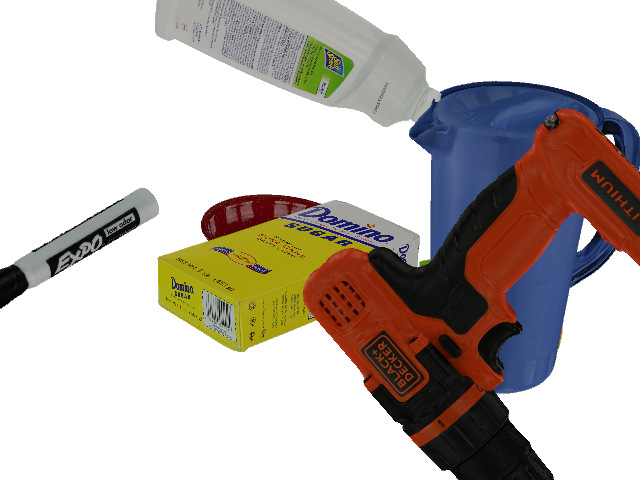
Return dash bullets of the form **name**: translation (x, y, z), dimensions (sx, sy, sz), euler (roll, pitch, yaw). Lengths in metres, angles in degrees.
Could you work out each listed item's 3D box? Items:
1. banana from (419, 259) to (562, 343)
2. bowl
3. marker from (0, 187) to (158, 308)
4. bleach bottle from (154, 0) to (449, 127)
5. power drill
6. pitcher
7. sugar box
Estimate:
- **banana**: translation (0.184, 0.054, 1.061), dimensions (0.069, 0.037, 0.198), euler (-33, 36, -18)
- **bowl**: translation (-0.044, 0.010, 1.098), dimensions (0.162, 0.055, 0.162), euler (6, 27, -3)
- **marker**: translation (-0.139, 0.005, 0.585), dimensions (0.020, 0.020, 0.120), euler (0, 27, 46)
- **bleach bottle**: translation (-0.013, -0.158, 0.880), dimensions (0.251, 0.068, 0.103), euler (30, -35, 6)
- **power drill**: translation (0.108, 0.038, 0.565), dimensions (0.188, 0.184, 0.057), euler (-43, -4, 15)
- **pitcher**: translation (0.161, -0.001, 0.877), dimensions (0.149, 0.243, 0.144), euler (17, 31, 30)
- **sugar box**: translation (-0.020, 0.020, 0.775), dimensions (0.175, 0.048, 0.093), euler (-23, 35, -39)
